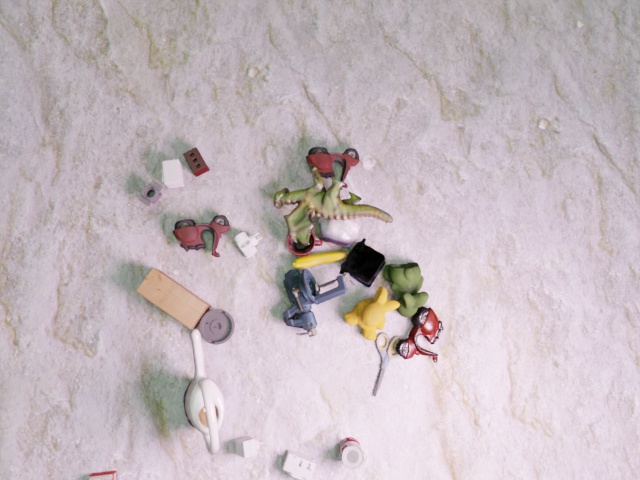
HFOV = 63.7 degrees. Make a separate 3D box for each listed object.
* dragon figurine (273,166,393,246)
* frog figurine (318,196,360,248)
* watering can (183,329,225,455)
[{"bbox_3d":[0.005,-0.081,1.609,0.415,0.120,0.244,35,82,34],"label":"dragon figurine"},{"bbox_3d":[0.065,-0.062,1.670,0.138,0.122,0.159,12,91,19],"label":"frog figurine"},{"bbox_3d":[-0.343,0.439,1.506,0.104,0.221,0.351,-8,78,-23],"label":"watering can"}]
